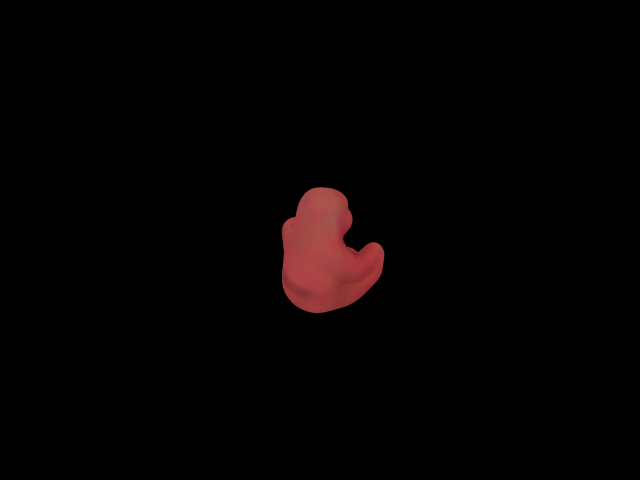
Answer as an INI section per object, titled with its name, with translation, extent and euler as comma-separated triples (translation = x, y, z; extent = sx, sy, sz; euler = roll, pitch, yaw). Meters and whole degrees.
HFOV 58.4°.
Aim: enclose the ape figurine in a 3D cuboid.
[ape figurine]
translation = 0.004, 0.001, 0.400
extent = 0.077, 0.092, 0.076
euler = 36, 58, 27
